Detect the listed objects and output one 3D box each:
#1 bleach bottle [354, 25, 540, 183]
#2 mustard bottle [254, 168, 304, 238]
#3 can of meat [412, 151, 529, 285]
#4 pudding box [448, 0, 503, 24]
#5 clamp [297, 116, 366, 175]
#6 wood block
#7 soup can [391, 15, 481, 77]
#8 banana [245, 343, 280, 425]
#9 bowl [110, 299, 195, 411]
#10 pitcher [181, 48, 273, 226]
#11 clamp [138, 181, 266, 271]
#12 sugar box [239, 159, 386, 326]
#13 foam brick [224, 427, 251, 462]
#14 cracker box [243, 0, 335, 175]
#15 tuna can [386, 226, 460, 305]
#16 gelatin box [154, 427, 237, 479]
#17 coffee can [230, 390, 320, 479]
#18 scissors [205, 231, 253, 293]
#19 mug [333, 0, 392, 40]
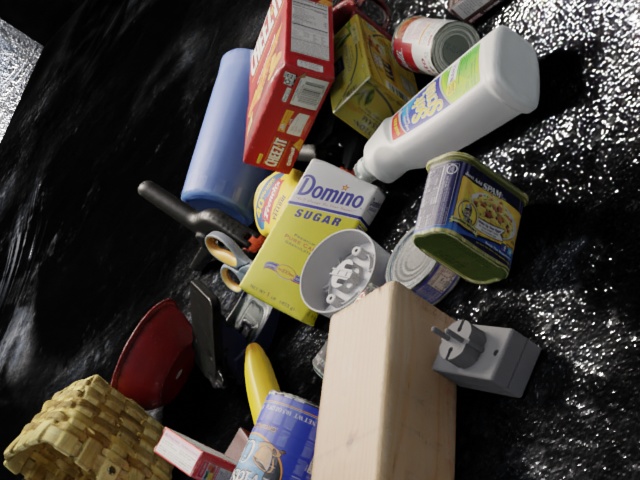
[{"bbox_3d":[0.126,-0.125,1.165,0.251,0.068,0.102,-35,33,42],"label":"bleach bottle"},{"bbox_3d":[-0.041,-0.042,1.362,0.096,0.058,0.192,-66,24,8],"label":"mustard bottle"},{"bbox_3d":[0.137,-0.018,0.980,0.058,0.102,0.084,-20,47,51],"label":"can of meat"},{"bbox_3d":[0.200,-0.322,1.278,0.090,0.039,0.113,-33,35,38],"label":"pudding box"},{"bbox_3d":[0.012,-0.113,1.371,0.120,0.039,0.171,-46,28,26],"label":"clamp"},{"bbox_3d":[0.059,0.152,0.938,0.091,0.090,0.206,-34,34,38],"label":"wood block"},{"bbox_3d":[0.136,-0.226,1.250,0.068,0.068,0.102,-57,26,0],"label":"soup can"},{"bbox_3d":[-0.055,0.173,1.149,0.198,0.037,0.070,-129,38,-73],"label":"banana"},{"bbox_3d":[-0.203,0.159,1.371,0.162,0.055,0.162,-58,-16,-27],"label":"bowl"},{"bbox_3d":[-0.113,-0.138,1.536,0.145,0.149,0.242,-4,60,41],"label":"pitcher"},{"bbox_3d":[-0.148,-0.001,1.462,0.210,0.164,0.036,16,55,40],"label":"clamp"},{"bbox_3d":[-0.008,0.001,1.224,0.093,0.048,0.176,26,85,23],"label":"sugar box"},{"bbox_3d":[-0.075,0.246,1.108,0.078,0.053,0.051,-59,26,-1],"label":"foam brick"},{"bbox_3d":[-0.042,-0.216,1.356,0.213,0.072,0.164,-91,21,-44],"label":"cracker box"},{"bbox_3d":[0.105,0.023,1.064,0.086,0.033,0.086,-41,30,30],"label":"tuna can"},{"bbox_3d":[-0.114,0.222,1.055,0.089,0.073,0.030,12,73,56],"label":"gelatin box"},{"bbox_3d":[-0.030,0.225,0.995,0.103,0.102,0.140,-4,57,59],"label":"coffee can"},{"bbox_3d":[-0.079,0.052,1.354,0.016,0.096,0.202,-33,46,-28],"label":"scissors"},{"bbox_3d":[0.051,-0.272,1.431,0.117,0.081,0.093,-58,26,-2],"label":"mug"}]
